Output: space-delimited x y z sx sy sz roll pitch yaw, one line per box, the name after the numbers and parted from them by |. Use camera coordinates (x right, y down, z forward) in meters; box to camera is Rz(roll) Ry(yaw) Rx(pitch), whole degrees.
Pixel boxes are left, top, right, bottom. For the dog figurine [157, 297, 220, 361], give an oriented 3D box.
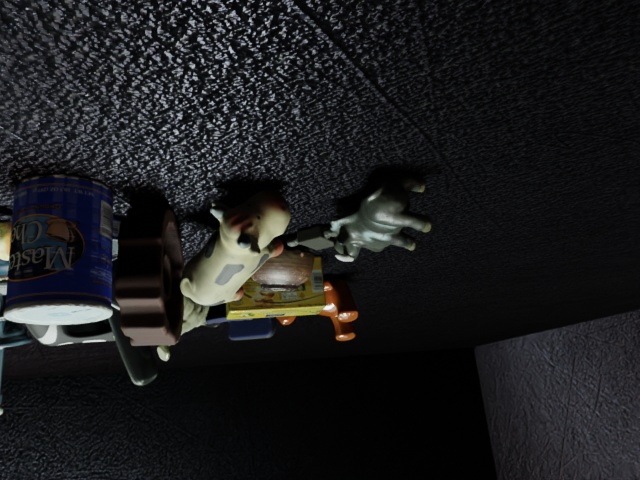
-0.263 0.115 1.044 0.190 0.121 0.172 -35 149 -46 | dog figurine

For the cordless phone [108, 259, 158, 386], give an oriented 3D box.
-0.255 0.110 0.790 0.089 0.184 0.146 -20 177 13 | cordless phone

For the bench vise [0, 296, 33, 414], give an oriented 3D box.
-0.565 0.187 0.920 0.129 0.240 0.224 0 178 -28 | bench vise

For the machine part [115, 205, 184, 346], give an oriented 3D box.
-0.208 0.045 0.667 0.056 0.179 0.179 -1 162 -6 | machine part

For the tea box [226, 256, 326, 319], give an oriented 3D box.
-0.081 0.084 0.948 0.170 0.098 0.068 0 161 -13 | tea box

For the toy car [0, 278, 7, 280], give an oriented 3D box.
-0.424 0.032 0.735 0.202 0.056 0.073 -3 163 -12 | toy car

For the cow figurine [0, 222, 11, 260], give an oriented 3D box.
-0.407 -0.014 0.576 0.098 0.068 0.167 -3 160 11 | cow figurine

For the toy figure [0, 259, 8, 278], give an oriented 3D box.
-0.375 0.023 0.676 0.154 0.058 0.064 18 139 -14 | toy figure

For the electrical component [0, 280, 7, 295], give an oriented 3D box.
-0.469 0.058 0.824 0.075 0.048 0.119 -1 161 -13 | electrical component

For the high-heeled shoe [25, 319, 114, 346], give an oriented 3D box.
-0.343 0.111 0.828 0.145 0.086 0.248 -9 163 -3 | high-heeled shoe

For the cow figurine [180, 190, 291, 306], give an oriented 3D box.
-0.109 0.010 0.676 0.195 0.085 0.127 -45 167 27 | cow figurine

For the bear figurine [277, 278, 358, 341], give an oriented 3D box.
-0.031 0.141 1.112 0.196 0.132 0.120 -7 140 -11 | bear figurine

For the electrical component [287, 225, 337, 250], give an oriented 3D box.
-0.002 -0.002 0.823 0.094 0.021 0.063 -15 161 25 | electrical component

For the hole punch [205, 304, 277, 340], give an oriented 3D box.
-0.147 0.123 1.030 0.142 0.116 0.092 -12 148 27 | hole punch

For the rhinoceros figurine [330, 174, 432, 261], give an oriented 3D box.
0.070 -0.020 0.703 0.112 0.073 0.190 -2 162 -15 | rhinoceros figurine
